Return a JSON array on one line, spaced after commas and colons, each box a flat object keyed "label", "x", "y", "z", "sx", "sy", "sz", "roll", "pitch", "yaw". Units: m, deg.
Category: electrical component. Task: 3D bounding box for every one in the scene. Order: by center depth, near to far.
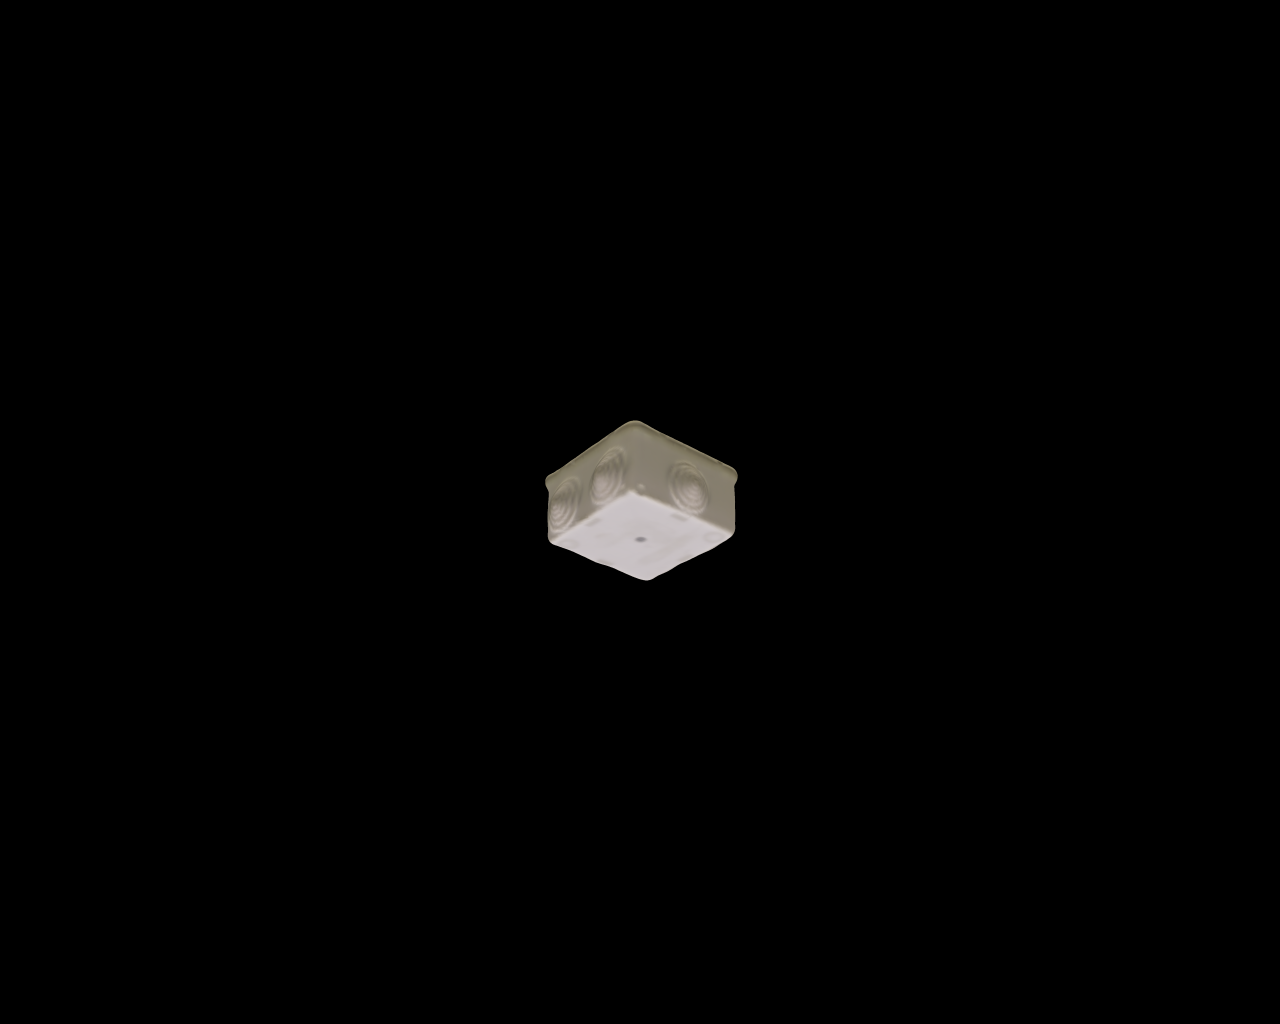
[{"label": "electrical component", "x": 0.001, "y": -0.003, "z": 0.650, "sx": 0.100, "sy": 0.048, "sz": 0.099, "roll": 24, "pitch": -38, "yaw": -34}]
